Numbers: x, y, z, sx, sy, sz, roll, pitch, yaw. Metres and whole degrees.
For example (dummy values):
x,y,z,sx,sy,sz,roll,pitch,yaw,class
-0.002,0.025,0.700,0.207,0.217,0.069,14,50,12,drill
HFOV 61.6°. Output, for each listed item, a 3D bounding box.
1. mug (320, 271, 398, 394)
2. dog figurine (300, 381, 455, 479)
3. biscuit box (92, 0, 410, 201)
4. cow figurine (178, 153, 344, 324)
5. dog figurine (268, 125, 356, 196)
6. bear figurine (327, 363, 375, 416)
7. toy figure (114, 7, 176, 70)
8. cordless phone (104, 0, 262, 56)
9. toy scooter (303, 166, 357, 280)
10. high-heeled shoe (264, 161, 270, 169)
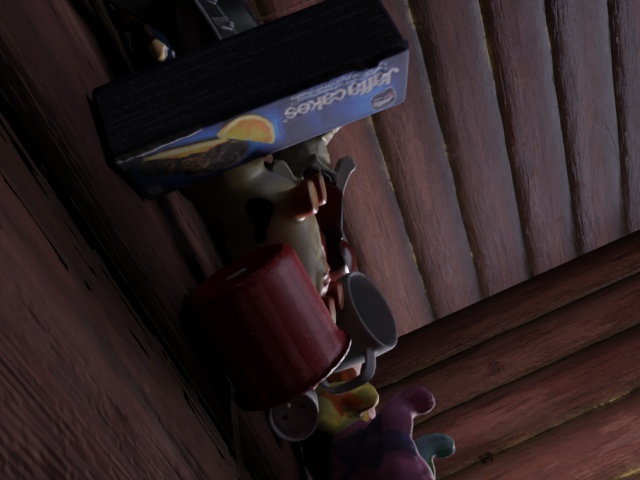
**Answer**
x,y,z,sx,sy,sz,roll,pitch,yaw,class
0.014,0.100,0.525,0.080,0.107,0.110,33,35,-42,mug
0.039,0.240,0.486,0.219,0.192,0.108,-57,135,-51,dog figurine
-0.041,-0.098,0.365,0.059,0.203,0.063,77,-10,-68,biscuit box
-0.058,-0.017,0.445,0.085,0.127,0.194,-65,144,-74,cow figurine
-0.043,-0.120,0.780,0.191,0.121,0.172,20,-78,64,dog figurine
0.004,0.182,0.672,0.120,0.132,0.195,-112,-162,-60,bear figurine
-0.191,-0.229,0.589,0.064,0.058,0.154,-13,-74,48,toy figure
-0.128,-0.181,0.440,0.147,0.089,0.184,57,22,18,cordless phone
-0.001,-0.002,0.603,0.183,0.075,0.135,60,29,-68,toy scooter
-0.054,-0.037,0.979,0.145,0.086,0.248,31,-42,23,high-heeled shoe
